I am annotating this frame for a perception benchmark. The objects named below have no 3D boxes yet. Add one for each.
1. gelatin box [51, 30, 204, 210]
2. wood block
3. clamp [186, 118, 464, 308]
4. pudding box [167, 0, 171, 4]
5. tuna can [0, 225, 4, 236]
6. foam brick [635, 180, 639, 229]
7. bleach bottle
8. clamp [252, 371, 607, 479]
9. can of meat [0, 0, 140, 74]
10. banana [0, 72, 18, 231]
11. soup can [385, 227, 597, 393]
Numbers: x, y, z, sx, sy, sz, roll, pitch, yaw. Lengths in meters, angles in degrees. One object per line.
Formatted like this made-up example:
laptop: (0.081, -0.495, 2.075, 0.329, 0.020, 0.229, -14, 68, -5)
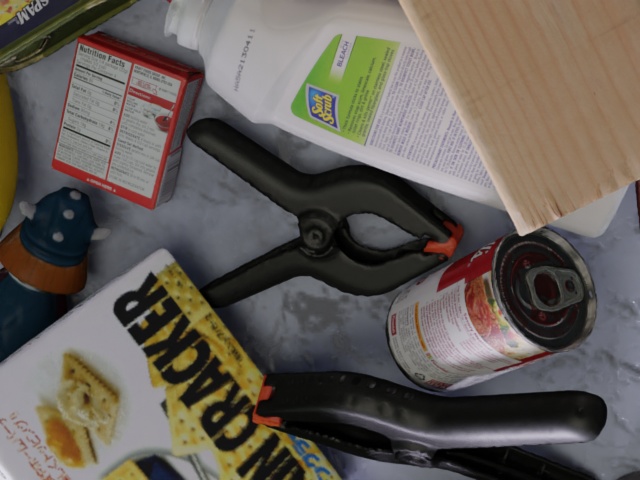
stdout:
gelatin box: (-0.117, -0.073, 0.648, 0.073, 0.030, 0.089, 22, 112, 10)
wood block: (0.081, -0.118, 0.469, 0.091, 0.090, 0.206, -27, 95, 13)
clamp: (-0.004, 0.001, 0.634, 0.171, 0.039, 0.120, 16, 121, 15)
pudding box: (-0.050, -0.177, 0.589, 0.090, 0.039, 0.114, 43, 114, 0)
tuna can: (-0.254, -0.020, 0.702, 0.086, 0.033, 0.086, 5, 108, 15)
foam brick: (0.206, -0.020, 0.557, 0.078, 0.051, 0.053, -5, 102, 17)
bleach bottle: (0.043, -0.087, 0.558, 0.251, 0.068, 0.103, 19, 111, 1)
clamp: (0.065, 0.114, 0.613, 0.210, 0.036, 0.164, 4, 152, 24)
can of meat: (-0.168, -0.157, 0.622, 0.102, 0.057, 0.084, -25, 96, 21)
banana: (-0.217, -0.076, 0.652, 0.037, 0.069, 0.198, -7, 84, 27)
soup can: (0.090, 0.041, 0.580, 0.068, 0.068, 0.102, 51, 144, -4)
